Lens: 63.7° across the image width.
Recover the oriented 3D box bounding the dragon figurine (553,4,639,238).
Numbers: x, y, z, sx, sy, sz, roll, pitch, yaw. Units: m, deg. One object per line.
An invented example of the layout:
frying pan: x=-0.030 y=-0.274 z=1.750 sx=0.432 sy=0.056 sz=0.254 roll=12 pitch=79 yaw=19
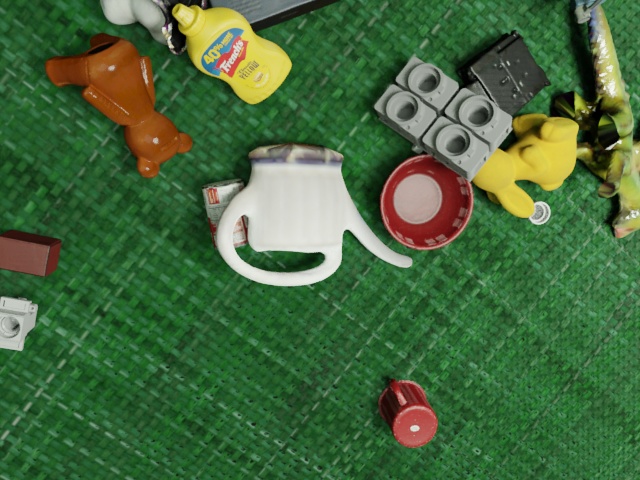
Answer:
dragon figurine: x=0.540 y=-0.198 z=0.899 sx=0.243 sy=0.123 sz=0.406 roll=-4 pitch=102 yaw=-25

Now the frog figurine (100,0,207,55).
frog figurine: x=-0.246 y=-0.350 z=0.750 sx=0.124 sy=0.161 sz=0.135 roll=-53 pitch=144 yaw=-16

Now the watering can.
watering can: x=0.003 y=-0.042 z=0.832 sx=0.348 sy=0.104 sz=0.224 roll=-1 pitch=93 yaw=-27
